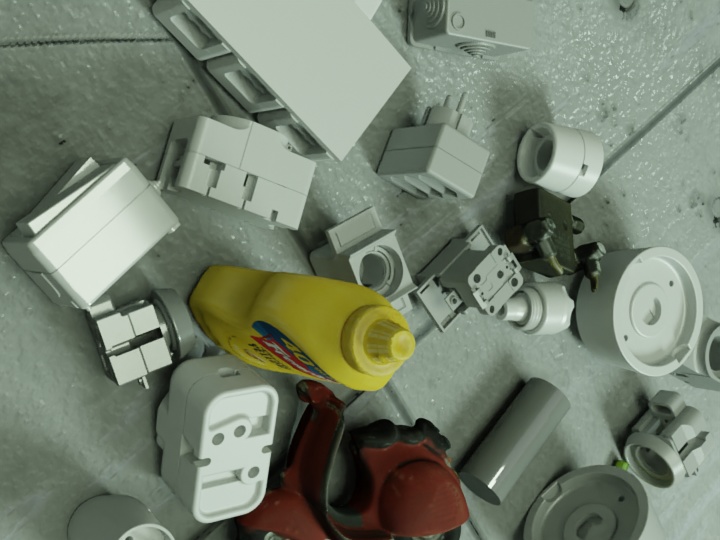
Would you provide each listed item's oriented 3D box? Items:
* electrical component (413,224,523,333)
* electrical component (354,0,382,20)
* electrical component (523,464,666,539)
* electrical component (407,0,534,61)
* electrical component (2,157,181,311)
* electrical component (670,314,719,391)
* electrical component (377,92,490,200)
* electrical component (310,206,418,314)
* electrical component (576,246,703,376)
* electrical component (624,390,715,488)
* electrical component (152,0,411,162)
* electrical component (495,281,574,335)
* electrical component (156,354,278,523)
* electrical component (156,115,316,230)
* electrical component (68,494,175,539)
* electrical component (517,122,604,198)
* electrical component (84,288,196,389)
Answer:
[{"bbox_3d":[0.085,0.006,0.817,0.081,0.064,0.042,-45,113,-23],"label":"electrical component"},{"bbox_3d":[-0.012,-0.227,0.752,0.076,0.047,0.083,37,73,-29],"label":"electrical component"},{"bbox_3d":[0.195,0.220,0.875,0.108,0.108,0.060,-50,122,-21],"label":"electrical component"},{"bbox_3d":[0.087,-0.211,0.817,0.100,0.048,0.099,2,91,-33],"label":"electrical component"},{"bbox_3d":[-0.162,-0.030,0.656,0.096,0.062,0.061,-47,115,-22],"label":"electrical component"},{"bbox_3d":[0.306,0.073,0.967,0.089,0.056,0.050,27,78,-31],"label":"electrical component"},{"bbox_3d":[0.060,-0.096,0.794,0.047,0.066,0.076,27,78,-31],"label":"electrical component"},{"bbox_3d":[0.000,0.000,0.761,0.042,0.064,0.081,-29,107,-28],"label":"electrical component"},{"bbox_3d":[0.232,0.033,0.914,0.108,0.060,0.108,-2,93,-33],"label":"electrical component"},{"bbox_3d":[0.270,0.154,0.947,0.057,0.058,0.078,-39,112,-28],"label":"electrical component"},{"bbox_3d":[-0.052,-0.154,0.721,0.150,0.062,0.089,45,69,-26],"label":"electrical component"},{"bbox_3d":[0.137,0.031,0.863,0.062,0.043,0.043,0,92,-32],"label":"electrical component"},{"bbox_3d":[-0.095,0.106,0.699,0.054,0.059,0.095,-6,115,-36],"label":"electrical component"},{"bbox_3d":[-0.081,-0.067,0.714,0.089,0.050,0.055,20,82,-32],"label":"electrical component"},{"bbox_3d":[-0.142,0.185,0.670,0.043,0.077,0.079,-29,108,-28],"label":"electrical component"},{"bbox_3d":[0.160,-0.090,0.867,0.047,0.055,0.055,10,87,-29],"label":"electrical component"},{"bbox_3d":[-0.138,0.041,0.685,0.055,0.048,0.066,-22,104,-23],"label":"electrical component"}]
